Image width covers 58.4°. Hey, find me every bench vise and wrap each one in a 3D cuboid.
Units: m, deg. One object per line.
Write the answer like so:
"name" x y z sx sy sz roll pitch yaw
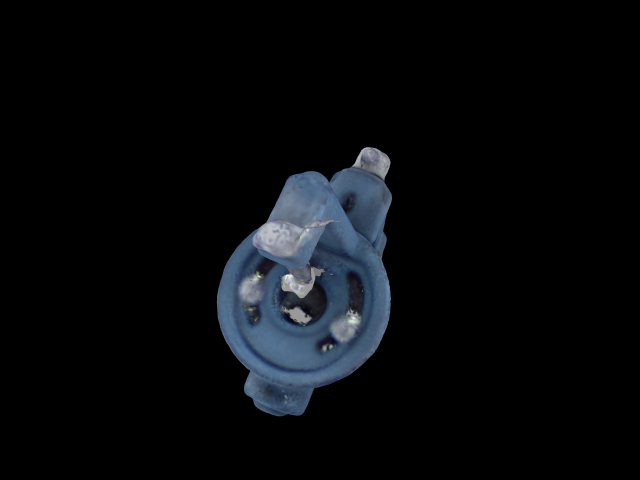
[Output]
"bench vise" -0.008 0.000 0.401 0.121 0.220 0.207 5 60 3
